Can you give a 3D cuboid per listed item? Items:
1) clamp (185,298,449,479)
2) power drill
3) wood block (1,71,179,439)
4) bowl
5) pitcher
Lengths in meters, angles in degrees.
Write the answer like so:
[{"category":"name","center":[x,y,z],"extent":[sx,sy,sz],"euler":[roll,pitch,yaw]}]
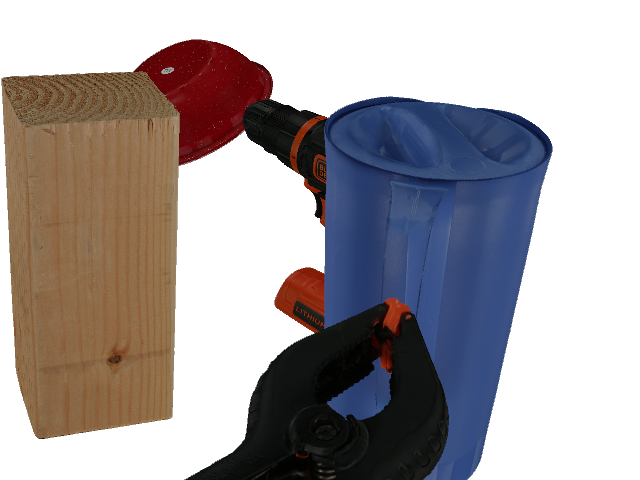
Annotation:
[{"category":"clamp","center":[0.008,0.090,0.400],"extent":[0.120,0.039,0.171],"euler":[27,50,19]},{"category":"power drill","center":[0.002,-0.014,0.898],"extent":[0.057,0.188,0.185],"euler":[-28,45,-37]},{"category":"wood block","center":[-0.143,0.008,0.663],"extent":[0.090,0.206,0.090],"euler":[-6,27,-22]},{"category":"bowl","center":[-0.129,-0.139,0.994],"extent":[0.162,0.055,0.162],"euler":[-17,38,14]},{"category":"pitcher","center":[0.060,0.043,0.668],"extent":[0.149,0.243,0.145],"euler":[-14,32,-30]}]
